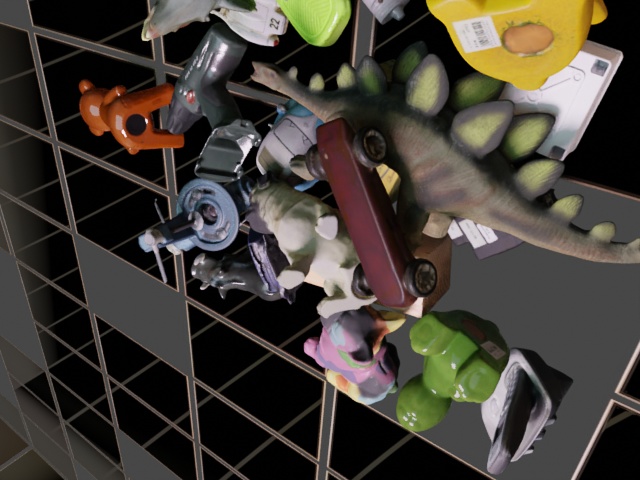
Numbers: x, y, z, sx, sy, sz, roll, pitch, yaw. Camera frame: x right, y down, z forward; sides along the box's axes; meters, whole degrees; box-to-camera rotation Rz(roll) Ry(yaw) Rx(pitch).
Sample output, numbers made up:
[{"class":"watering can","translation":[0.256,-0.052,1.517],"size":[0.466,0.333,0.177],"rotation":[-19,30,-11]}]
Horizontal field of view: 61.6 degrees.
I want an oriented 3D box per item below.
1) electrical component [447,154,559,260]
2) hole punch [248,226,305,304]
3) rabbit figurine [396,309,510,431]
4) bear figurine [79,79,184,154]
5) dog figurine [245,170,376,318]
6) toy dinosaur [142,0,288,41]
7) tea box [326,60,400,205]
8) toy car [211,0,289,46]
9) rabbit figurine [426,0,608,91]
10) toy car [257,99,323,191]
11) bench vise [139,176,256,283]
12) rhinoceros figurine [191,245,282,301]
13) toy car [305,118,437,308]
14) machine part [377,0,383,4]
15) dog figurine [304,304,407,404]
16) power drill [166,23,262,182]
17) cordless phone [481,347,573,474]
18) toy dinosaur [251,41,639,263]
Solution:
[{"class":"electrical component","translation":[0.201,-0.045,0.635],"size":[0.134,0.058,0.115],"rotation":[-26,94,45]},{"class":"hole punch","translation":[-0.063,0.011,0.832],"size":[0.092,0.116,0.142],"rotation":[17,139,34]},{"class":"rabbit figurine","translation":[0.162,0.176,0.725],"size":[0.121,0.159,0.170],"rotation":[40,114,17]},{"class":"bear figurine","translation":[-0.345,-0.226,0.963],"size":[0.196,0.132,0.120],"rotation":[30,131,47]},{"class":"dog figurine","translation":[0.000,-0.006,0.694],"size":[0.172,0.121,0.191],"rotation":[41,-173,-33]},{"class":"toy dinosaur","translation":[-0.075,-0.379,0.521],"size":[0.192,0.131,0.404],"rotation":[57,135,47]},{"class":"tea box","translation":[0.082,-0.126,0.679],"size":[0.098,0.068,0.169],"rotation":[37,133,16]},{"class":"toy car","translation":[-0.125,-0.336,0.738],"size":[0.202,0.056,0.073],"rotation":[37,132,19]},{"class":"rabbit figurine","translation":[0.177,-0.220,0.429],"size":[0.122,0.162,0.173],"rotation":[-6,68,41]},{"class":"toy car","translation":[-0.039,-0.127,0.755],"size":[0.109,0.103,0.161],"rotation":[50,133,7]},{"class":"bench vise","translation":[-0.214,-0.025,0.875],"size":[0.224,0.240,0.128],"rotation":[-18,99,28]},{"class":"rhinoceros figurine","translation":[-0.136,0.063,0.937],"size":[0.191,0.112,0.073],"rotation":[12,123,26]},{"class":"toy car","translation":[0.052,-0.025,0.539],"size":[0.089,0.053,0.202],"rotation":[-8,107,54]},{"class":"machine part","translation":[0.064,-0.366,0.533],"size":[0.079,0.079,0.243],"rotation":[12,111,35]},{"class":"dog figurine","translation":[0.067,0.157,0.764],"size":[0.191,0.108,0.219],"rotation":[48,162,-3]},{"class":"power drill","translation":[-0.164,-0.185,0.804],"size":[0.232,0.086,0.207],"rotation":[-50,44,38]},{"class":"cordless phone","translation":[0.239,0.240,0.676],"size":[0.089,0.184,0.146],"rotation":[28,129,19]},{"class":"toy dinosaur","translation":[0.130,-0.079,0.560],"size":[0.472,0.105,0.198],"rotation":[32,129,6]}]
